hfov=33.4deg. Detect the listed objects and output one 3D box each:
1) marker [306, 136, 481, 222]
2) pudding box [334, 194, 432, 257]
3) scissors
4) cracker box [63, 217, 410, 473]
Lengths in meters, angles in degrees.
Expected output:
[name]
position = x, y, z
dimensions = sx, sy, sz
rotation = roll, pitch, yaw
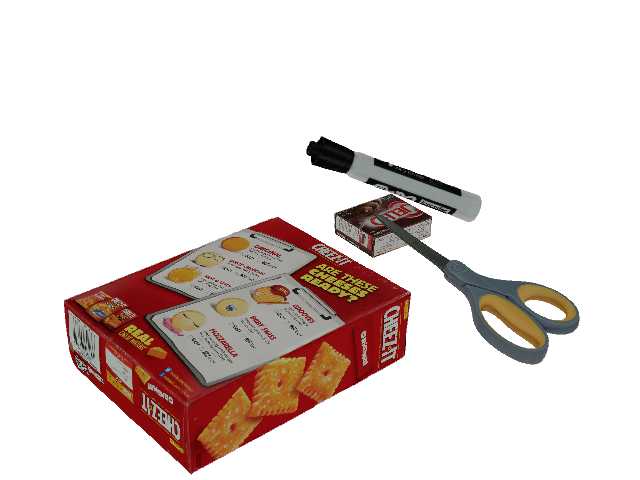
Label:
[marker]
position = 0.047, -0.039, 0.685
dimensions = 0.121, 0.020, 0.020
rotation = 19, -6, -17
[pudding box]
position = 0.090, -0.022, 1.534
dimensions = 0.113, 0.039, 0.090
rotation = -22, 36, -31
[scissors]
position = 0.131, 0.028, 0.871
dimensions = 0.096, 0.016, 0.202
rotation = -10, 40, -25
[cracker box]
position = -0.063, 0.071, 0.825
dimensions = 0.213, 0.072, 0.164
rotation = -23, 38, -36
